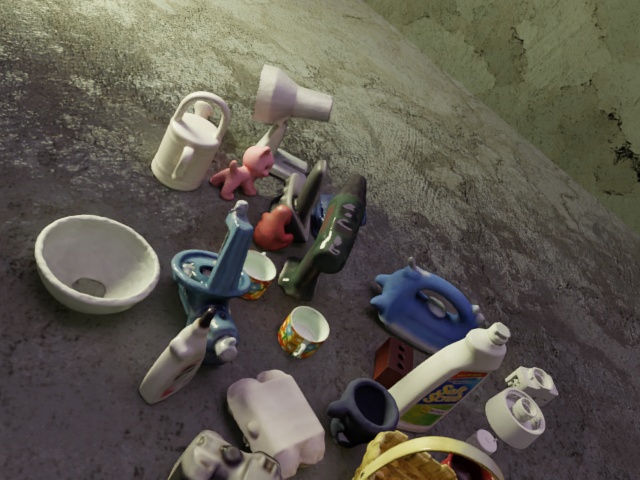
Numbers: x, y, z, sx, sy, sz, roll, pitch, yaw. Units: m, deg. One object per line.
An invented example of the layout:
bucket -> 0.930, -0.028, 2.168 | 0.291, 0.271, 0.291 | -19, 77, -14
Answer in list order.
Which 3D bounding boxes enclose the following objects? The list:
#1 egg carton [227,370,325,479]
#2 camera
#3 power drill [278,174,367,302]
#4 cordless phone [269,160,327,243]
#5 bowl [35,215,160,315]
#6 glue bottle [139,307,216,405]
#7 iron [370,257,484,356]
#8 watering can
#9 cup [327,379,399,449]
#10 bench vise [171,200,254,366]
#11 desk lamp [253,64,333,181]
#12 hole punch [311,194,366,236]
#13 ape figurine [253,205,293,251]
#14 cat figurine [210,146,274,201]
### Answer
egg carton -> -0.063, 0.254, 0.793 | 0.107, 0.069, 0.150 | -7, 53, -46
camera -> -0.110, 0.309, 0.655 | 0.143, 0.100, 0.137 | 33, 34, -4
power drill -> 0.010, 0.004, 1.037 | 0.076, 0.208, 0.229 | 29, 34, -10
cordless phone -> -0.025, -0.099, 1.153 | 0.094, 0.185, 0.147 | 23, 35, -18
bowl -> -0.320, 0.047, 0.811 | 0.168, 0.074, 0.167 | 24, 35, -18
glue bottle -> -0.172, 0.143, 0.737 | 0.037, 0.173, 0.078 | 44, 34, 12
iron -> 0.234, 0.139, 1.133 | 0.258, 0.141, 0.119 | 31, 34, -7
watering can -> -0.238, -0.199, 1.077 | 0.101, 0.194, 0.172 | 8, 43, -36
cup -> 0.047, 0.268, 0.851 | 0.118, 0.095, 0.091 | 10, 41, -34
bench vise -> -0.133, 0.064, 0.826 | 0.122, 0.219, 0.207 | -7, 52, -46
desk lamp -> -0.076, -0.259, 1.278 | 0.204, 0.213, 0.118 | 25, 35, -16
hole punch -> 0.040, -0.054, 1.240 | 0.101, 0.091, 0.108 | 21, 36, -21
ape figurine -> -0.083, -0.028, 1.099 | 0.076, 0.092, 0.077 | -6, 52, -46
cat figurine -> -0.145, -0.149, 1.168 | 0.067, 0.117, 0.128 | 47, 35, 17
